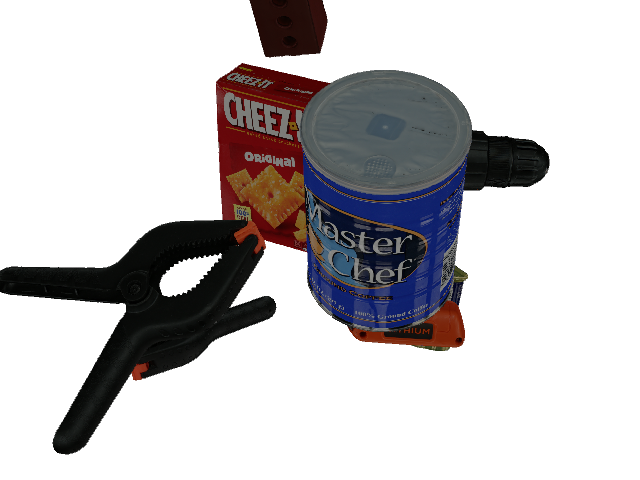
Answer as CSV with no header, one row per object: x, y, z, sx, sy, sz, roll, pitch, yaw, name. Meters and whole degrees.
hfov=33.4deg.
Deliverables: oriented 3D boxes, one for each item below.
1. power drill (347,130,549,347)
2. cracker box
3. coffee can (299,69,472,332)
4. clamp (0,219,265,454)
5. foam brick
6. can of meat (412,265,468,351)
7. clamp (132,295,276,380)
0.095,-0.005,0.912,0.184,0.188,0.057,4,16,0,power drill
-0.045,-0.097,1.337,0.164,0.214,0.072,17,37,24,cracker box
0.040,-0.023,0.685,0.103,0.103,0.140,0,-41,2,coffee can
-0.142,0.039,0.802,0.210,0.165,0.036,-35,-28,-6,clamp
-0.028,-0.206,0.932,0.053,0.051,0.078,-2,-41,13,foam brick
0.110,0.063,1.148,0.057,0.084,0.102,5,14,-19,can of meat
-0.129,0.097,1.136,0.120,0.039,0.171,-7,22,35,clamp
